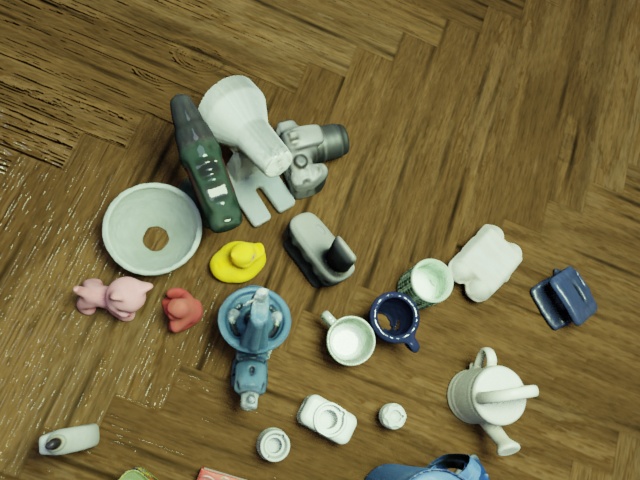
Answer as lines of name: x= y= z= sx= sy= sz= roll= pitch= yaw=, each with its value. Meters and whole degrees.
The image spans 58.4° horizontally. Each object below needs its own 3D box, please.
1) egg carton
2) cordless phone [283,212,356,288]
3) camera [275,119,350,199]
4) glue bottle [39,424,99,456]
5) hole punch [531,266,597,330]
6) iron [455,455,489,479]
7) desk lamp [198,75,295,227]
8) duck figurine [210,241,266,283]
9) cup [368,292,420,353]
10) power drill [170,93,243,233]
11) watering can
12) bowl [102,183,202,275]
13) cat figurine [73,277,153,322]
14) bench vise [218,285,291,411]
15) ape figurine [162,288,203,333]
egg carton: x=0.323 y=0.046 z=1.124 sx=0.107 sy=0.069 sz=0.150 roll=45 pitch=71 yaw=3
cordless phone: x=0.009 y=0.004 z=1.011 sx=0.094 sy=0.185 sz=0.147 roll=-39 pitch=85 yaw=-18
camera: x=-0.008 y=-0.170 z=1.102 sx=0.137 sy=0.100 sz=0.143 roll=-15 pitch=78 yaw=-15
glue bottle: x=-0.382 y=0.301 z=0.855 sx=0.078 sy=0.173 sz=0.037 roll=-8 pitch=76 yaw=-13
hole punch: x=0.491 y=0.109 z=1.128 sx=0.101 sy=0.091 sz=0.108 roll=-27 pitch=81 yaw=-17
iron: x=0.257 y=0.492 z=0.946 sx=0.119 sy=0.141 sz=0.258 roll=18 pitch=72 yaw=-6
desk lamp: x=-0.120 y=-0.157 z=1.016 sx=0.118 sy=0.213 sz=0.203 roll=-33 pitch=83 yaw=-18
duck figurine: x=-0.145 y=0.033 z=1.025 sx=0.105 sy=0.086 sz=0.077 roll=-18 pitch=78 yaw=-15
cup: x=0.132 y=0.156 z=1.041 sx=0.092 sy=0.095 sz=0.118 roll=-33 pitch=83 yaw=-18
power drill: x=-0.202 y=-0.109 z=0.989 sx=0.076 sy=0.208 sz=0.229 roll=-22 pitch=80 yaw=-16
watering can: x=0.307 y=0.276 z=0.989 sx=0.101 sy=0.194 sz=0.173 roll=-24 pitch=80 yaw=-16
bowl: x=-0.292 y=-0.013 z=1.014 sx=0.167 sy=0.074 sz=0.167 roll=3 pitch=74 yaw=-10
cat figurine: x=-0.343 y=0.092 z=0.951 sx=0.128 sy=0.117 sz=0.067 roll=9 pitch=73 yaw=-8
bench vise: x=-0.095 y=0.162 z=0.928 sx=0.122 sy=0.219 sz=0.207 roll=-13 pitch=77 yaw=-14
ape figurine: x=-0.239 y=0.119 z=0.978 sx=0.076 sy=0.092 sz=0.078 roll=15 pitch=72 yaw=-7
